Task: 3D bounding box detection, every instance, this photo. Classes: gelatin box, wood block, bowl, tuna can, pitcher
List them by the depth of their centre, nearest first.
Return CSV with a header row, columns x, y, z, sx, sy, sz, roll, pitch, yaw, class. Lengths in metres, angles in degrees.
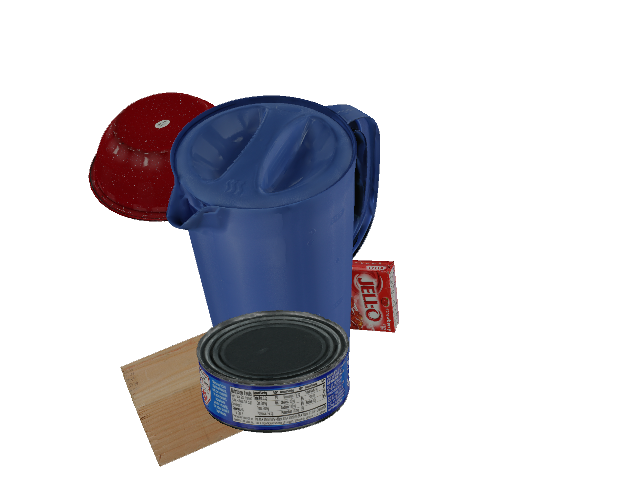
x,y,z,sx,sy,sz,roll,pitch,yaw,class
-0.026,0.073,0.603,0.086,0.034,0.086,-2,22,1,tuna can
-0.027,0.013,0.838,0.149,0.243,0.145,-1,43,4,pitcher
-0.146,-0.091,1.013,0.162,0.055,0.162,-3,45,3,bowl
-0.107,0.158,1.199,0.206,0.091,0.090,-21,29,-11,wood block
0.056,0.068,1.310,0.073,0.089,0.030,3,29,18,gelatin box
